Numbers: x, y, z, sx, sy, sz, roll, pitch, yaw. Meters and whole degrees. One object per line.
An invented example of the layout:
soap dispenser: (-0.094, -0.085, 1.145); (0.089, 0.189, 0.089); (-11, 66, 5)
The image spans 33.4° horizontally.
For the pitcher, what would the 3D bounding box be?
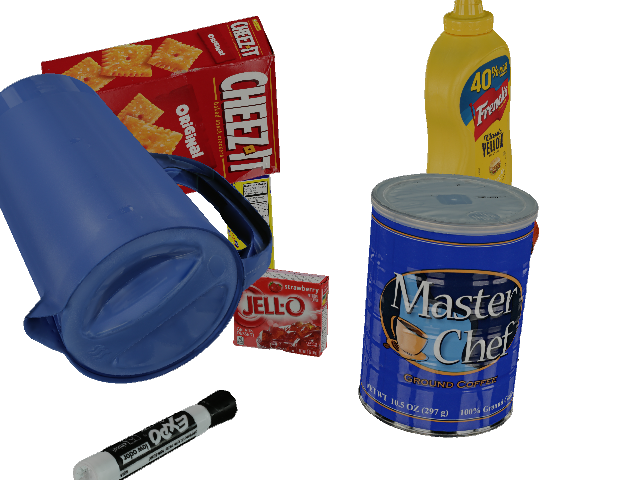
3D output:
pitcher: (-0.157, -0.023, 0.787); (0.149, 0.145, 0.243); (32, 14, -49)

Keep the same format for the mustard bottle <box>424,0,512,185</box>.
mustard bottle: (0.127, -0.118, 0.912); (0.058, 0.192, 0.096); (17, 32, 39)

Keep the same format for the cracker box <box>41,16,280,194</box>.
cracker box: (-0.151, -0.118, 1.054); (0.213, 0.072, 0.164); (-13, -38, -10)

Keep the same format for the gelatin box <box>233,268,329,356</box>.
gelatin box: (-0.038, 0.066, 1.006); (0.089, 0.073, 0.030); (7, 17, 16)

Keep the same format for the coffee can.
coffee can: (0.079, 0.038, 0.680); (0.103, 0.140, 0.103); (2, 20, -1)

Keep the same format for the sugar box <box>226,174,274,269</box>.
sugar box: (-0.091, -0.050, 1.318); (0.048, 0.176, 0.093); (-12, 26, -15)

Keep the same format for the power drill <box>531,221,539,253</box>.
power drill: (0.172, 0.080, 1.075); (0.057, 0.188, 0.184); (16, 29, 19)

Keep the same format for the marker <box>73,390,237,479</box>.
marker: (-0.086, 0.108, 0.585); (0.020, 0.020, 0.120); (0, 12, 33)
